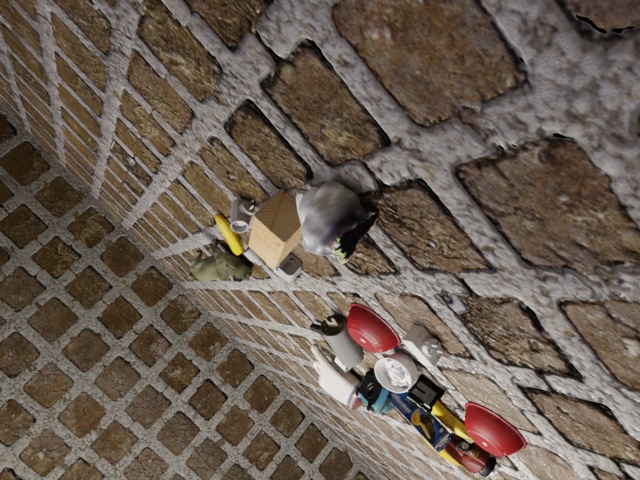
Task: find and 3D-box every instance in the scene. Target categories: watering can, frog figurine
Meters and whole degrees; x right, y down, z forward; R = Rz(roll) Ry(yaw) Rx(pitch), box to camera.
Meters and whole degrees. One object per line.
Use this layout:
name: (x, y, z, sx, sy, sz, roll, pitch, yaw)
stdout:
watering can: (0.062, 0.487, 1.817, 0.226, 0.105, 0.340, 31, 157, 25)
frog figurine: (0.003, -0.046, 0.915, 0.161, 0.124, 0.134, 41, 127, 30)
